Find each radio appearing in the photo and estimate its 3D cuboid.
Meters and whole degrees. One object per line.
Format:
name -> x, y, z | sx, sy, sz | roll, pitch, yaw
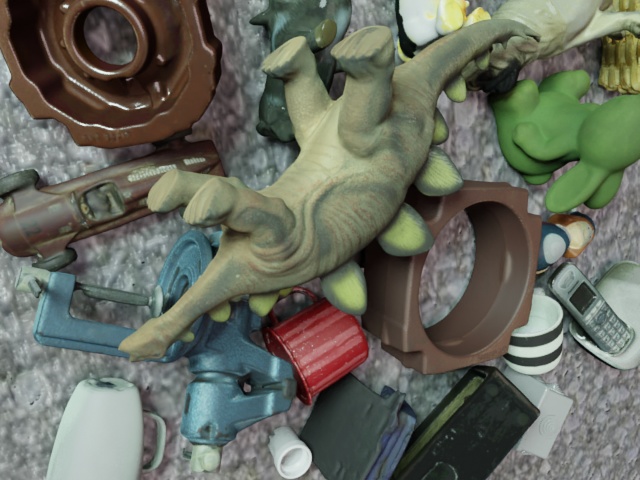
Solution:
radio -> 0.146, 0.252, 0.629 | 0.073, 0.131, 0.229 | 42, 81, 11

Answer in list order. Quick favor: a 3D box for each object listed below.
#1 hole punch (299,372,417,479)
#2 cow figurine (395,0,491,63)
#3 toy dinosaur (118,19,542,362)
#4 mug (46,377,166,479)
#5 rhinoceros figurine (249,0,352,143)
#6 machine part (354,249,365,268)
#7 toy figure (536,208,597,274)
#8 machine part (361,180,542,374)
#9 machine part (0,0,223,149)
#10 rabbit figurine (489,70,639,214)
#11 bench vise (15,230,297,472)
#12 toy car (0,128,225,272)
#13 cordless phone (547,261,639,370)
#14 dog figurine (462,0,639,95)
hole punch -> 0.054, 0.221, 0.605 | 0.092, 0.116, 0.142 | 32, 89, -33
cow figurine -> 0.110, -0.267, 0.537 | 0.068, 0.098, 0.167 | -4, 89, -32
toy dinosaur -> 0.031, -0.068, 0.439 | 0.471, 0.105, 0.198 | -46, 133, -10
mug -> -0.195, 0.187, 0.508 | 0.109, 0.081, 0.107 | 7, 89, -40
rhinoceros figurine -> -0.013, -0.181, 0.493 | 0.073, 0.112, 0.190 | -12, 121, -42
machine part -> -0.001, -0.002, 0.571 | 0.139, 0.039, 0.084 | 3, 105, -25
toy figure -> 0.302, 0.001, 0.691 | 0.154, 0.058, 0.064 | -19, 131, -20
machine part -> 0.147, 0.034, 0.600 | 0.201, 0.087, 0.200 | -5, 104, -33
machine part -> -0.163, -0.159, 0.421 | 0.179, 0.056, 0.179 | 0, 118, 0
rabbit figurine -> 0.281, -0.109, 0.594 | 0.121, 0.170, 0.159 | -6, 103, -22
bench vise -> -0.137, 0.082, 0.466 | 0.240, 0.129, 0.223 | 19, 75, -33
toy car -> -0.182, -0.039, 0.478 | 0.202, 0.053, 0.089 | -21, 106, -16
cordless phone -> 0.389, 0.072, 0.731 | 0.184, 0.089, 0.146 | 45, 83, -20
dog figurine -> 0.233, -0.243, 0.599 | 0.191, 0.172, 0.121 | -20, 105, 18
